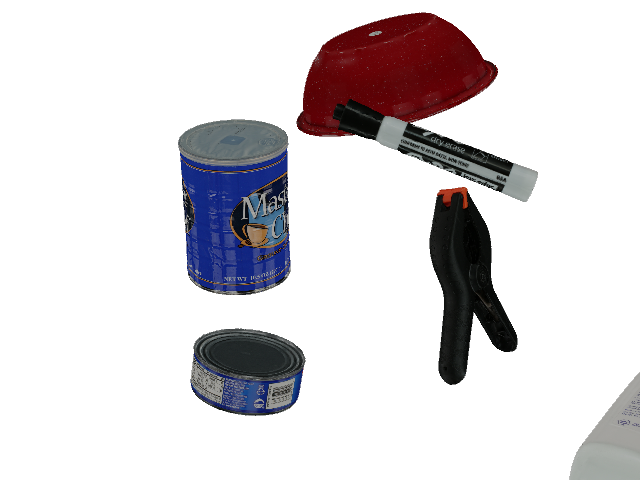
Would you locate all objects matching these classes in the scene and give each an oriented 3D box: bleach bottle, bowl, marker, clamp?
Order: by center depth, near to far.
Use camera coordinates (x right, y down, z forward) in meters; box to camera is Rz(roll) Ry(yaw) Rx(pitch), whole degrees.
[{"bbox_3d":[0.064,-0.052,0.609,0.121,0.020,0.020,22,2,5],"label":"marker"},{"bbox_3d":[0.241,0.101,0.640,0.103,0.068,0.250,18,29,31],"label":"bleach bottle"},{"bbox_3d":[0.051,-0.135,0.825,0.162,0.055,0.162,-15,21,6],"label":"bowl"},{"bbox_3d":[0.127,0.042,0.952,0.039,0.171,0.120,-11,13,33],"label":"clamp"}]

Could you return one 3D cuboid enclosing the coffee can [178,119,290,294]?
[{"bbox_3d":[-0.081,-0.033,1.026,0.103,0.140,0.103,0,27,0],"label":"coffee can"}]

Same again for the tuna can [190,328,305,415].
[{"bbox_3d":[-0.056,0.100,0.817,0.086,0.034,0.086,8,18,-3],"label":"tuna can"}]
